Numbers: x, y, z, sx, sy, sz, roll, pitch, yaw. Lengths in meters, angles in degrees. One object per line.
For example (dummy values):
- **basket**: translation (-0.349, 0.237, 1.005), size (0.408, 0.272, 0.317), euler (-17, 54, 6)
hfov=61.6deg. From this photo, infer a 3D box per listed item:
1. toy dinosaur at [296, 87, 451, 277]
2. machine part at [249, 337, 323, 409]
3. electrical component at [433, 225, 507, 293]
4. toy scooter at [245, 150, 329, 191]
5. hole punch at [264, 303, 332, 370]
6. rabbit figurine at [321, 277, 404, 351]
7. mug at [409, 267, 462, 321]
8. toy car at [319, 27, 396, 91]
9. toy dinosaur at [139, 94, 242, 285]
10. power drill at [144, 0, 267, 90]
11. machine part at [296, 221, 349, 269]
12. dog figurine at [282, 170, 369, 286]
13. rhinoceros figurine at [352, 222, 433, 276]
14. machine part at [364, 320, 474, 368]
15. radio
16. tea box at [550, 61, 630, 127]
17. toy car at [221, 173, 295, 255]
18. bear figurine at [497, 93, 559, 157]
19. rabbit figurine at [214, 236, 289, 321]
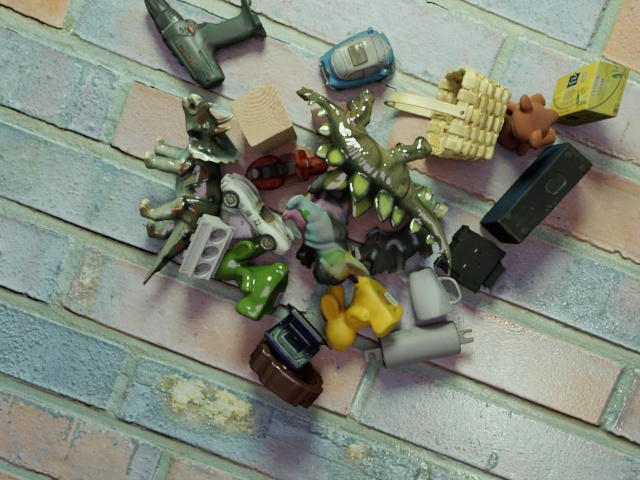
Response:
- **toy dinosaur**: translation (0.120, -0.133, 1.067), size (0.471, 0.105, 0.198), euler (42, 73, 1)
- **machine part**: translation (-0.072, 0.281, 1.143), size (0.179, 0.179, 0.056), euler (37, 95, -3)
- **electrical component**: translation (0.337, 0.047, 1.177), size (0.134, 0.058, 0.115), euler (34, 96, -2)
- **toy scooter**: translation (-0.071, -0.147, 1.121), size (0.184, 0.135, 0.075), euler (-10, 95, 2)
- **hole punch**: translation (-0.049, 0.209, 1.151), size (0.142, 0.115, 0.092), euler (43, 88, 10)
- **rabbit figurine**: translation (0.071, 0.167, 1.162), size (0.162, 0.122, 0.173), euler (43, 112, -1)
- **mug**: translation (0.244, 0.111, 1.166), size (0.110, 0.081, 0.107), euler (-22, 87, 25)
- **toy car**: translation (0.080, -0.379, 1.118), size (0.162, 0.103, 0.109), euler (-18, 94, 0)
- **toy dinosaur**: translation (-0.272, -0.098, 1.140), size (0.192, 0.131, 0.404), euler (6, 101, 0)
- **power drill**: translation (-0.231, -0.451, 1.123), size (0.207, 0.086, 0.232), euler (-28, 96, -2)
- **machine part**: translation (-0.002, -0.004, 1.177), size (0.084, 0.039, 0.139), euler (36, 81, -11)
- **dog figurine**: translation (0.033, -0.013, 1.107), size (0.191, 0.108, 0.219), euler (-40, 88, -23)
- **rhinoceros figurine**: translation (0.152, 0.019, 1.166), size (0.190, 0.073, 0.112), euler (-24, 96, 2)
- **machine part**: translation (0.217, 0.229, 1.182), size (0.243, 0.079, 0.079), euler (-11, 95, 2)
- **radio**: translation (0.450, -0.097, 1.127), size (0.073, 0.131, 0.229), euler (40, 93, -2)
- **tea box**: translation (0.539, -0.291, 1.091), size (0.068, 0.169, 0.098), euler (13, 93, -1)
- **toy car**: translation (-0.130, -0.055, 1.111), size (0.056, 0.073, 0.201), euler (-33, 105, 24)
- **bear figurine**: translation (0.431, -0.239, 1.083), size (0.132, 0.196, 0.120), euler (-19, 91, 0)
- **rabbit figurine**: translation (-0.161, 0.070, 1.147), size (0.170, 0.121, 0.159), euler (29, 110, 15)
